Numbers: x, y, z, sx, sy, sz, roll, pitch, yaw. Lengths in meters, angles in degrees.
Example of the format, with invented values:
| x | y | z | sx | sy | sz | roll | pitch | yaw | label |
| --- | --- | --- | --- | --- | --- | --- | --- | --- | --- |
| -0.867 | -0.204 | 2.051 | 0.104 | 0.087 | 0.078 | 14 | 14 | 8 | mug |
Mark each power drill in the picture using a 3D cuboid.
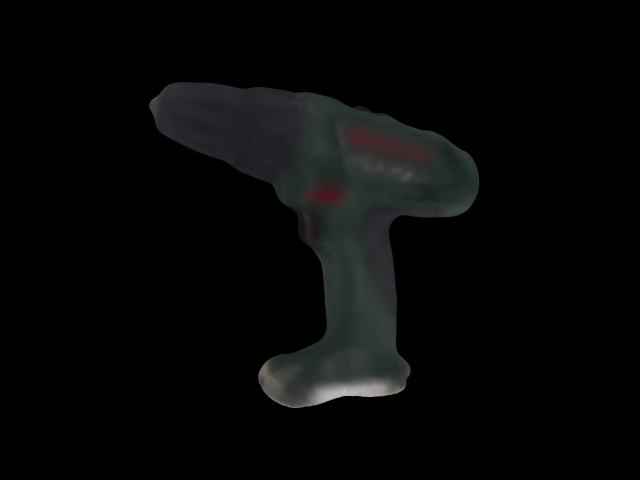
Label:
| x | y | z | sx | sy | sz | roll | pitch | yaw | label |
| --- | --- | --- | --- | --- | --- | --- | --- | --- | --- |
| 0.004 | 0.001 | 0.400 | 0.230 | 0.208 | 0.075 | -3 | 7 | -22 | power drill |
